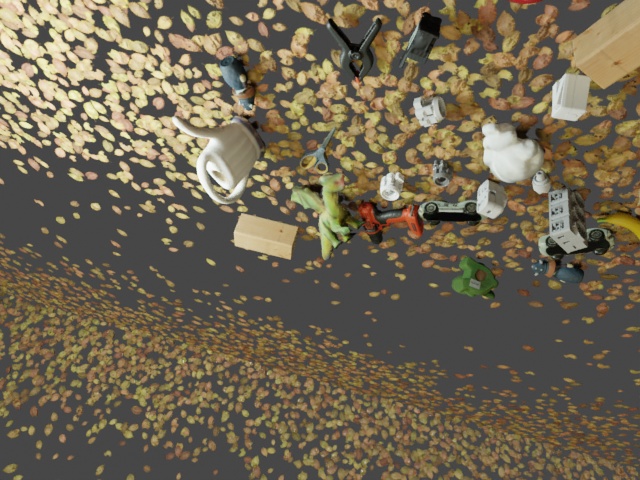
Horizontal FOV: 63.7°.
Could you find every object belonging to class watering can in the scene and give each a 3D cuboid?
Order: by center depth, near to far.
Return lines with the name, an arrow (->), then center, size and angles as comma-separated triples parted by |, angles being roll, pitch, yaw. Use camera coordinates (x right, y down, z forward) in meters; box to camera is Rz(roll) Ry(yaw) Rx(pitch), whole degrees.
watering can -> -0.260, -0.252, 1.397 | 0.104, 0.228, 0.340 | 18, 149, 28

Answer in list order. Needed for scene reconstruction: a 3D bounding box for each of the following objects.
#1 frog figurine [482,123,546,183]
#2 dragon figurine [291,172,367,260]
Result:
frog figurine -> 0.460, -0.215, 1.249 | 0.137, 0.124, 0.157 | 7, 161, 47
dragon figurine -> 0.005, -0.082, 1.629 | 0.243, 0.124, 0.403 | 47, 147, 4
